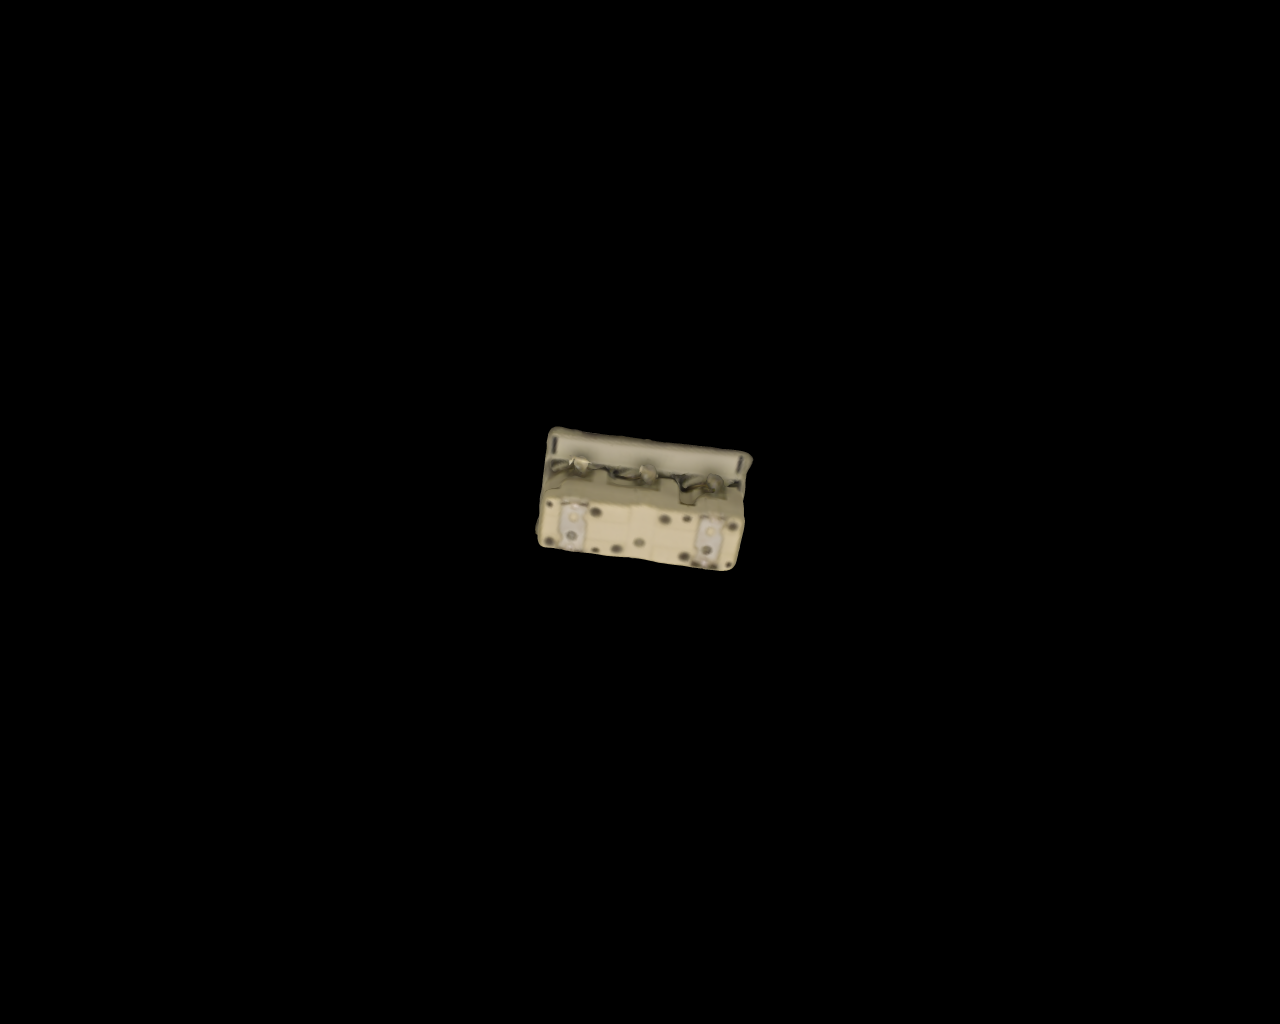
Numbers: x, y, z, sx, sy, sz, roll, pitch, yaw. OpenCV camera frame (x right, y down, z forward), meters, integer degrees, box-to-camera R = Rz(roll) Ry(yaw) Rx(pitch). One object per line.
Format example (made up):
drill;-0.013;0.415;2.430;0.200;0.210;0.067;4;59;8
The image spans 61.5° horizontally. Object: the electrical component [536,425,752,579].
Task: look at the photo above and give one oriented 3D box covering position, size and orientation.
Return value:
electrical component;0.001;-0.003;0.650;0.121;0.078;0.063;8;34;-5
